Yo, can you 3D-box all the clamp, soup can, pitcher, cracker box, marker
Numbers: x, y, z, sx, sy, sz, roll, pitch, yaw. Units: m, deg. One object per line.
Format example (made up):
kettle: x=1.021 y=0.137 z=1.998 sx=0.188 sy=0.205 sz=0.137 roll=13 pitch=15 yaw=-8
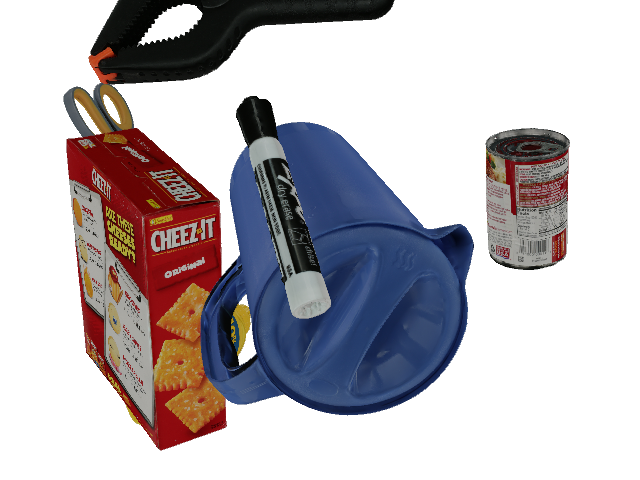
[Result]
clamp: x=-0.064 y=-0.169 z=0.752 sx=0.210 sy=0.165 sz=0.036 roll=-40 pitch=-20 yaw=-8
soup can: x=0.174 y=-0.035 z=0.893 sx=0.068 sy=0.102 sz=0.068 roll=-5 pitch=25 yaw=2
pitcher: x=-0.006 y=0.009 z=0.743 sx=0.149 sy=0.145 sz=0.243 roll=5 pitch=22 yaw=-15
cracker box: x=-0.141 y=0.036 z=0.875 sx=0.072 sy=0.214 sz=0.164 roll=-15 pitch=32 yaw=-28
marker: x=-0.020 y=-0.020 z=0.513 sx=0.020 sy=0.121 sz=0.020 roll=-13 pitch=-28 yaw=-7

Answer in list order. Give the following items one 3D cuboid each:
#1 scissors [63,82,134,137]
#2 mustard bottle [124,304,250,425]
scissors: x=-0.182 y=-0.076 z=1.062 sx=0.016 sy=0.201 sz=0.096 roll=-24 pitch=27 yaw=25
mustard bottle: x=-0.128 y=0.111 z=1.104 sx=0.058 sy=0.096 sz=0.191 roll=10 pitch=24 yaw=25
